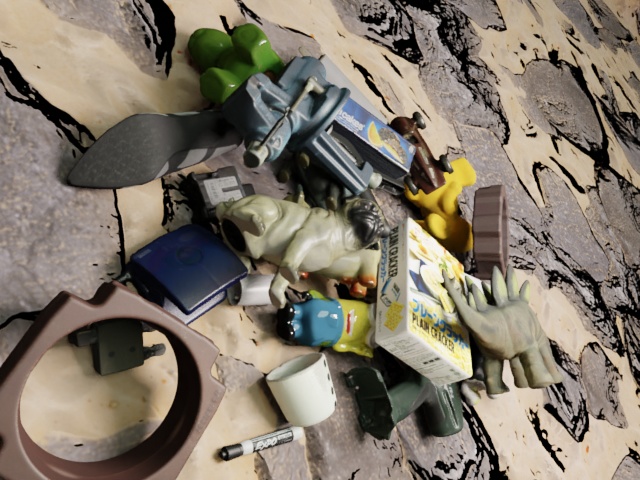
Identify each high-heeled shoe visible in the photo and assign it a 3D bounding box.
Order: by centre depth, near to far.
[{"bbox_3d":[-0.218,-0.125,0.747,0.249,0.145,0.086,-22,95,-14],"label":"high-heeled shoe"}]

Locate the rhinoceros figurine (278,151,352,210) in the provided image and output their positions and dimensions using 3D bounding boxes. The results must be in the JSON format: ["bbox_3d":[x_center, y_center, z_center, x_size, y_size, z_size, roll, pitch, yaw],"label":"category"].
[{"bbox_3d":[0.016,-0.076,0.893,0.190,0.073,0.112,53,38,-5],"label":"rhinoceros figurine"}]

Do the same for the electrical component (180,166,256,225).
[{"bbox_3d":[-0.135,-0.065,0.781,0.119,0.048,0.075,-11,79,-39],"label":"electrical component"}]

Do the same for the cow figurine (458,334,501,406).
[{"bbox_3d":[0.276,0.200,0.965,0.098,0.068,0.167,50,35,-24],"label":"cow figurine"}]

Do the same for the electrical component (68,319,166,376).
[{"bbox_3d":[-0.237,0.111,0.630,0.102,0.045,0.078,-15,110,-39],"label":"electrical component"}]

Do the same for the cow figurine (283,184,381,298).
[{"bbox_3d":[-0.002,-0.002,0.809,0.195,0.085,0.127,19,60,-3],"label":"cow figurine"}]

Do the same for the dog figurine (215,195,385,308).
[{"bbox_3d":[-0.022,-0.026,0.728,0.190,0.121,0.172,-37,88,-33],"label":"dog figurine"}]

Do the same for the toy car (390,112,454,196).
[{"bbox_3d":[0.175,-0.164,0.997,0.053,0.089,0.202,48,19,-45],"label":"toy car"}]

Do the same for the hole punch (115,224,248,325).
[{"bbox_3d":[-0.169,0.040,0.684,0.142,0.092,0.115,-36,92,-38],"label":"hole punch"}]

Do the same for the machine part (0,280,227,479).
[{"bbox_3d":[-0.219,0.159,0.557,0.201,0.087,0.201,39,70,-26],"label":"machine part"}]

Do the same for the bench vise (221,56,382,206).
[{"bbox_3d":[-0.007,-0.140,0.735,0.240,0.129,0.224,42,37,-20],"label":"bench vise"}]

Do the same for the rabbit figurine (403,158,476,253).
[{"bbox_3d":[0.238,-0.051,1.022,0.162,0.122,0.173,-27,94,-37],"label":"rabbit figurine"}]

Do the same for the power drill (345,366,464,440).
[{"bbox_3d":[0.139,0.214,0.867,0.207,0.086,0.232,-6,76,-47],"label":"power drill"}]

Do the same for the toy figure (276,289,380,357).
[{"bbox_3d":[0.020,0.120,0.803,0.180,0.089,0.082,6,108,-27],"label":"toy figure"}]

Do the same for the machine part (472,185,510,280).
[{"bbox_3d":[0.318,-0.013,0.999,0.179,0.056,0.179,0,90,-66],"label":"machine part"}]

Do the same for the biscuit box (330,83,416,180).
[{"bbox_3d":[0.067,-0.180,0.917,0.202,0.063,0.059,31,63,-20],"label":"biscuit box"}]

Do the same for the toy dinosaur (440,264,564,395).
[{"bbox_3d":[0.295,0.144,0.862,0.471,0.105,0.198,22,51,-57],"label":"toy dinosaur"}]

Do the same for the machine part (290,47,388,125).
[{"bbox_3d":[0.040,-0.248,0.977,0.243,0.079,0.079,43,51,-17],"label":"machine part"}]

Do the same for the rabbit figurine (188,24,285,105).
[{"bbox_3d":[-0.124,-0.272,0.822,0.170,0.121,0.159,43,19,30],"label":"rabbit figurine"}]
